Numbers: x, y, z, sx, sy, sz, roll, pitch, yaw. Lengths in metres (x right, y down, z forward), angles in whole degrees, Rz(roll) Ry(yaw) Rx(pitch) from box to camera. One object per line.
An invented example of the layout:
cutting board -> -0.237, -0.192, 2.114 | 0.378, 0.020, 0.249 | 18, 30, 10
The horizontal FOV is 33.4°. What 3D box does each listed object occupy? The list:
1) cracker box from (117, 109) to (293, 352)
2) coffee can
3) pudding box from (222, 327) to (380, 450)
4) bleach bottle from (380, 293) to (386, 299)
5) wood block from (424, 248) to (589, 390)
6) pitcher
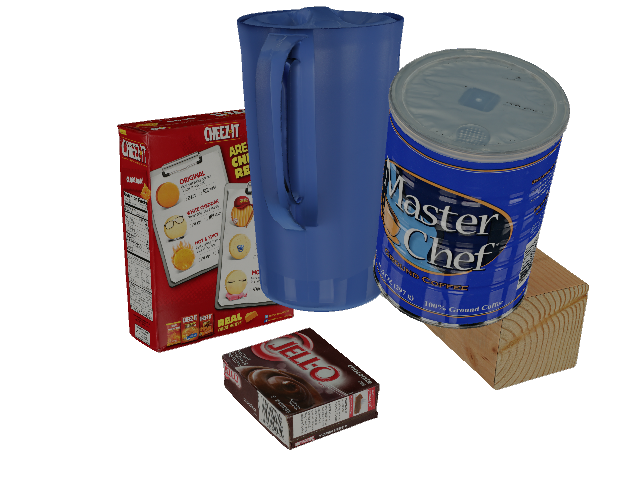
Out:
cracker box -> -0.109, -0.015, 1.046 | 0.163, 0.214, 0.072 | -12, 19, -36
coffee can -> 0.088, -0.030, 0.652 | 0.103, 0.140, 0.103 | 1, 43, -1
pudding box -> -0.018, 0.121, 0.896 | 0.089, 0.039, 0.114 | -16, 32, -28
bleach bottle -> 0.118, -0.058, 1.193 | 0.102, 0.251, 0.068 | -10, 23, -27
wood block -> 0.143, 0.038, 0.996 | 0.090, 0.090, 0.206 | -11, 30, -24
pitcher -> -0.004, -0.066, 0.876 | 0.149, 0.243, 0.145 | -9, 20, -23
